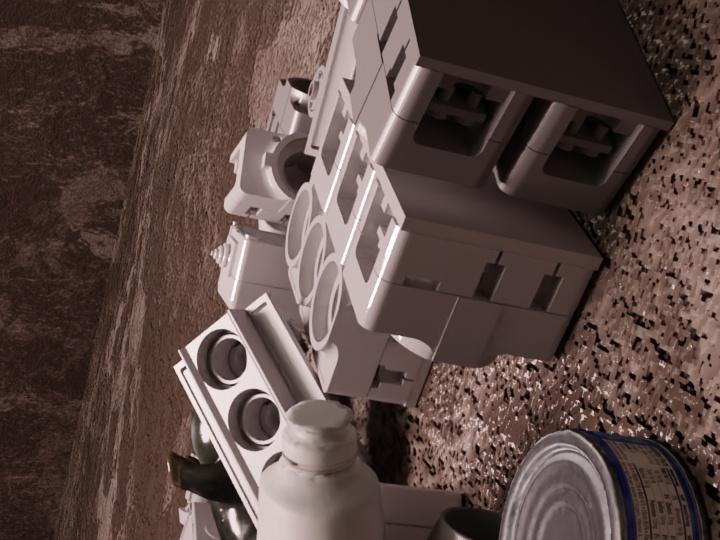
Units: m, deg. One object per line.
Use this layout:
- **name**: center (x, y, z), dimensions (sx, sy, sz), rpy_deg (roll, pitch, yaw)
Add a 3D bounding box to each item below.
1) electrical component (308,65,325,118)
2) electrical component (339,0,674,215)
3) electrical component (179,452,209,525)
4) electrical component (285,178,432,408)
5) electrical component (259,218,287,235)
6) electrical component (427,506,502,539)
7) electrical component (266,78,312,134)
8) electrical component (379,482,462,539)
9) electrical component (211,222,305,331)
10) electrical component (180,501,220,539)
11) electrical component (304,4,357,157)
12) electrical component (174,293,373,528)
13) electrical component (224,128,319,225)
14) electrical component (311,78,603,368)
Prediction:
- **electrical component**: center (-0.001, -0.110, 0.701), dimensions (0.044, 0.065, 0.044), rpy_deg (-169, 90, -72)
- **electrical component**: center (0.052, -0.111, 0.476), dimensions (0.186, 0.105, 0.060), rpy_deg (-97, 25, -44)
- **electrical component**: center (-0.119, 0.188, 0.901), dimensions (0.078, 0.058, 0.057), rpy_deg (174, 109, -71)
- **electrical component**: center (0.000, 0.000, 0.639), dimensions (0.150, 0.062, 0.089), rpy_deg (-113, 38, -60)
- **electrical component**: center (-0.052, -0.021, 0.832), dimensions (0.077, 0.043, 0.079), rpy_deg (108, 147, -74)
- **electrical component**: center (0.050, 0.146, 0.428), dimensions (0.079, 0.044, 0.077), rpy_deg (-144, 66, -71)
- **electrical component**: center (-0.039, -0.115, 0.846), dimensions (0.089, 0.050, 0.055), rpy_deg (-115, 39, -61)
- **electrical component**: center (0.012, 0.152, 0.536), dimensions (0.083, 0.047, 0.075), rpy_deg (137, 139, -61)
- **electrical component**: center (-0.061, 0.006, 0.764), dimensions (0.062, 0.096, 0.061), rpy_deg (-144, 66, -70)
- **electrical component**: center (-0.114, 0.239, 0.845), dimensions (0.061, 0.061, 0.096), rpy_deg (-109, 34, -57)
- **electrical component**: center (0.022, -0.118, 0.636), dimensions (0.063, 0.079, 0.121), rpy_deg (-58, -17, -77)
- **electrical component**: center (-0.047, 0.086, 0.631), dimensions (0.079, 0.063, 0.121), rpy_deg (-38, 70, 20)
- **electrical component**: center (-0.045, -0.063, 0.768), dimensions (0.056, 0.089, 0.050), rpy_deg (144, 134, -65)
- **electrical component**: center (0.035, -0.024, 0.499), dimensions (0.150, 0.089, 0.061), rpy_deg (-109, 34, -57)
